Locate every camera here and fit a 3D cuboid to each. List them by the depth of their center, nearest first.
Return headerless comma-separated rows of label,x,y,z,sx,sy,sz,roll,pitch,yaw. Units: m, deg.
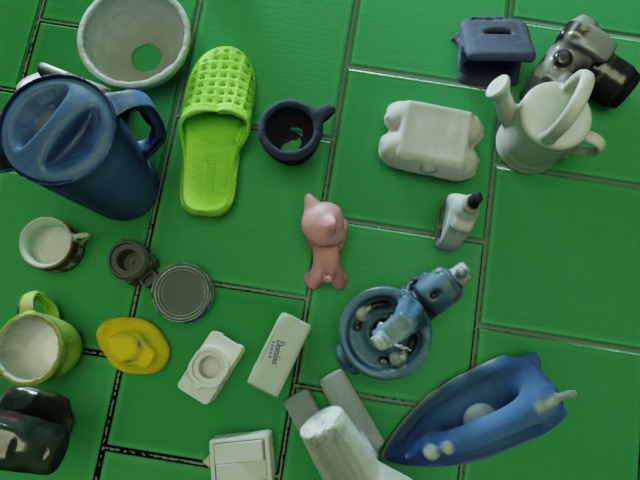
camera,0.400,-0.251,0.860,0.136,0.101,0.143,36,81,6

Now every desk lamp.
desk lamp,0.035,0.274,0.699,0.118,0.213,0.203,-30,81,-6

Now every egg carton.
egg carton,0.165,-0.147,0.853,0.150,0.069,0.107,10,79,1

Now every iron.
iron,0.203,0.241,0.744,0.258,0.141,0.118,-24,80,-5

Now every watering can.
watering can,0.314,-0.168,0.796,0.173,0.194,0.101,6,79,1

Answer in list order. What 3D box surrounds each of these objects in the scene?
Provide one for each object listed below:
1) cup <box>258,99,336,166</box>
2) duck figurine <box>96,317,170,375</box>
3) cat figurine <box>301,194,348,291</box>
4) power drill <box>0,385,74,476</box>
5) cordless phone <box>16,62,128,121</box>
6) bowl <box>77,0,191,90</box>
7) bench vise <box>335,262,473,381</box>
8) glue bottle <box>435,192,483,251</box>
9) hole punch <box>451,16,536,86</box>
cup,-0.031,-0.154,0.839,0.118,0.095,0.091,-31,81,-6
duck figurine,-0.264,0.145,0.785,0.104,0.086,0.077,28,80,5
cat figurine,0.007,0.003,0.799,0.067,0.118,0.128,-3,79,-1
power drill,-0.408,0.228,0.705,0.229,0.208,0.076,12,79,2
cordless phone,-0.363,-0.215,0.802,0.147,0.185,0.094,19,80,3
bowl,-0.273,-0.296,0.874,0.167,0.075,0.167,0,79,-1
bench vise,0.105,0.088,0.732,0.121,0.220,0.207,35,81,6
glue bottle,0.192,-0.035,0.780,0.037,0.173,0.078,10,79,2
hole punch,0.263,-0.298,0.872,0.108,0.091,0.101,1,79,0
